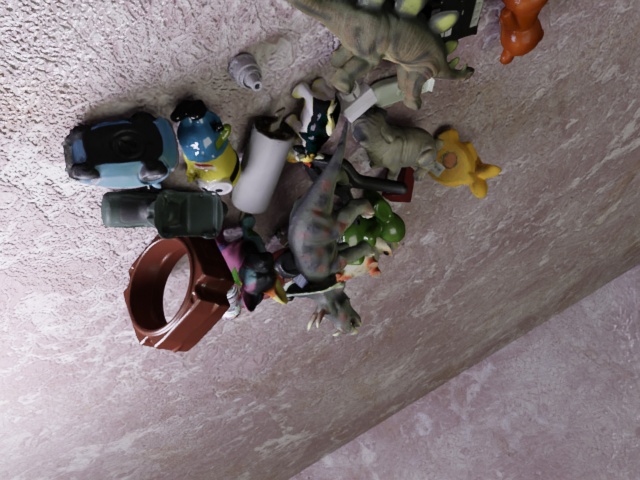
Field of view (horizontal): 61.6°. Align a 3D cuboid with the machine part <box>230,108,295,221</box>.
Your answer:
[{"bbox_3d":[-0.106,-0.133,0.975,0.079,0.079,0.243,-7,136,-36],"label":"machine part"}]

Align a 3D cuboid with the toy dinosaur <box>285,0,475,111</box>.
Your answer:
[{"bbox_3d":[0.088,-0.335,0.852,0.471,0.105,0.198,6,134,-31],"label":"toy dinosaur"}]

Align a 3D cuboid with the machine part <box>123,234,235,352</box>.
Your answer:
[{"bbox_3d":[-0.268,0.088,0.996,0.201,0.201,0.087,-46,143,17],"label":"machine part"}]

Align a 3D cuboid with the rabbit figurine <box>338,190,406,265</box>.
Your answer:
[{"bbox_3d":[0.118,-0.037,1.259,0.170,0.121,0.158,-6,117,-15],"label":"rabbit figurine"}]

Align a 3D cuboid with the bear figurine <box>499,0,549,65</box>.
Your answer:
[{"bbox_3d":[0.369,-0.434,1.005,0.120,0.132,0.195,-35,165,3],"label":"bear figurine"}]

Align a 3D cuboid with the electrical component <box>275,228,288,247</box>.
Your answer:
[{"bbox_3d":[-0.052,-0.031,1.183,0.102,0.045,0.078,-46,174,20],"label":"electrical component"}]

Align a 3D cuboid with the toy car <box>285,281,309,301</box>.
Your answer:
[{"bbox_3d":[-0.033,0.113,1.367,0.201,0.056,0.073,6,123,-47],"label":"toy car"}]

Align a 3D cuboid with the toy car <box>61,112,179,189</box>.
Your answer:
[{"bbox_3d":[-0.295,-0.118,0.810,0.162,0.109,0.103,-13,161,-16],"label":"toy car"}]

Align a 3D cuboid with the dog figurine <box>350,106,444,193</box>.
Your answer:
[{"bbox_3d":[0.156,-0.207,1.072,0.172,0.121,0.190,-35,145,-3],"label":"dog figurine"}]

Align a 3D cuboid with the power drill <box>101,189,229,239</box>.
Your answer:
[{"bbox_3d":[-0.229,-0.050,0.885,0.232,0.207,0.086,-1,101,-31],"label":"power drill"}]

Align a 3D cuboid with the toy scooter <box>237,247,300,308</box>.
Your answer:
[{"bbox_3d":[-0.121,0.085,1.202,0.184,0.075,0.135,-41,-169,-23],"label":"toy scooter"}]

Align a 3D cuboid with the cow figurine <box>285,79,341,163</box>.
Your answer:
[{"bbox_3d":[-0.013,-0.193,0.963,0.068,0.098,0.167,-17,143,-35],"label":"cow figurine"}]

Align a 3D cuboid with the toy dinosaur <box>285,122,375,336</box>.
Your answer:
[{"bbox_3d":[0.001,-0.006,1.022,0.192,0.131,0.404,-32,125,-32],"label":"toy dinosaur"}]

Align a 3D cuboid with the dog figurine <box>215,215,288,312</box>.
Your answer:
[{"bbox_3d":[-0.148,0.066,1.060,0.108,0.219,0.191,-6,136,-31],"label":"dog figurine"}]

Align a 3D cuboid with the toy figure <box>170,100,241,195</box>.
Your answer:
[{"bbox_3d":[-0.181,-0.150,0.884,0.089,0.082,0.180,-48,147,-26],"label":"toy figure"}]

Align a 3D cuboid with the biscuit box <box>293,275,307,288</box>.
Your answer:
[{"bbox_3d":[-0.013,0.024,1.227,0.059,0.063,0.202,-39,166,-45],"label":"biscuit box"}]

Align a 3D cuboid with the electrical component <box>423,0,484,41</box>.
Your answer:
[{"bbox_3d":[0.220,-0.405,0.937,0.134,0.058,0.114,-21,143,-20],"label":"electrical component"}]

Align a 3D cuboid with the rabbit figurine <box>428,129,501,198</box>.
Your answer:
[{"bbox_3d":[0.343,-0.179,1.267,0.173,0.162,0.121,-9,129,-61],"label":"rabbit figurine"}]

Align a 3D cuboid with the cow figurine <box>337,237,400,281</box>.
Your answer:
[{"bbox_3d":[0.108,0.030,1.345,0.195,0.127,0.085,-21,146,5],"label":"cow figurine"}]
